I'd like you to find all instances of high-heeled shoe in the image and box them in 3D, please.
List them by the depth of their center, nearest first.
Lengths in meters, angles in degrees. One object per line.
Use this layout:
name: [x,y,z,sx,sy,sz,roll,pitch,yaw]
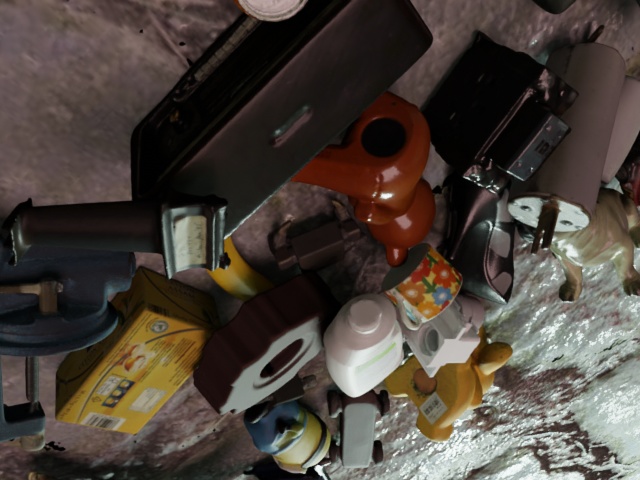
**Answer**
high-heeled shoe: [0.208,-0.011,0.659,0.248,0.086,0.145,37,75,-57]

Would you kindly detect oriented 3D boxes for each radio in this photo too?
radio: [-0.042,-0.112,0.406,0.229,0.131,0.073,-40,130,11]

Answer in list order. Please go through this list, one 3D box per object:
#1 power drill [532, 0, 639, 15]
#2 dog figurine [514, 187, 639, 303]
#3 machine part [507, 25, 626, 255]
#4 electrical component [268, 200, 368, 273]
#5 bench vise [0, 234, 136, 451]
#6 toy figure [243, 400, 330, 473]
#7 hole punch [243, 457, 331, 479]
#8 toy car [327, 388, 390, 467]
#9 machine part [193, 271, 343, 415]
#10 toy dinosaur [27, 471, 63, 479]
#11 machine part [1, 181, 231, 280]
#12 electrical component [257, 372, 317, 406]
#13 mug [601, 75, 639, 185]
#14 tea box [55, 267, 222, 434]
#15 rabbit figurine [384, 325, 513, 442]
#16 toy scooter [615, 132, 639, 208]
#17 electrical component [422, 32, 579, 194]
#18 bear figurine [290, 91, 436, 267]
power drill: [0.302,-0.257,0.441,0.207,0.086,0.232,37,113,-20]
dog figurine: [0.303,-0.039,0.629,0.121,0.172,0.190,-21,126,33]
machine part: [0.238,-0.098,0.518,0.079,0.079,0.243,32,70,-38]
electrical component: [-0.002,-0.001,0.575,0.102,0.045,0.078,-25,161,0]
bench vise: [-0.273,0.080,0.454,0.223,0.129,0.240,-8,113,-41]
toy figure: [-0.045,0.256,0.734,0.089,0.082,0.179,-25,130,1]
hole punch: [-0.042,0.400,0.830,0.142,0.092,0.115,-10,131,10]
toy car: [0.056,0.285,0.819,0.089,0.053,0.201,-3,130,-1]
machine part: [-0.052,0.115,0.584,0.179,0.056,0.179,-36,158,-17]
toy dinosaur: [-0.188,0.390,0.722,0.404,0.131,0.192,20,152,-34]
machine part: [-0.129,-0.005,0.351,0.139,0.039,0.084,0,146,-8]
electrical component: [-0.050,0.172,0.677,0.094,0.063,0.021,-7,156,-34]
mug: [0.315,-0.122,0.591,0.109,0.081,0.107,16,110,-31]
tea box: [-0.193,0.121,0.569,0.169,0.068,0.098,-47,131,14]
rabbit figurine: [0.200,0.191,0.787,0.173,0.122,0.162,14,111,-48]
toy scooter: [0.410,-0.125,0.632,0.135,0.075,0.183,15,116,-32]
electrical component: [0.161,-0.113,0.493,0.058,0.134,0.114,16,117,-33]
bear figurine: [0.050,-0.060,0.519,0.120,0.132,0.195,-65,165,-12]
